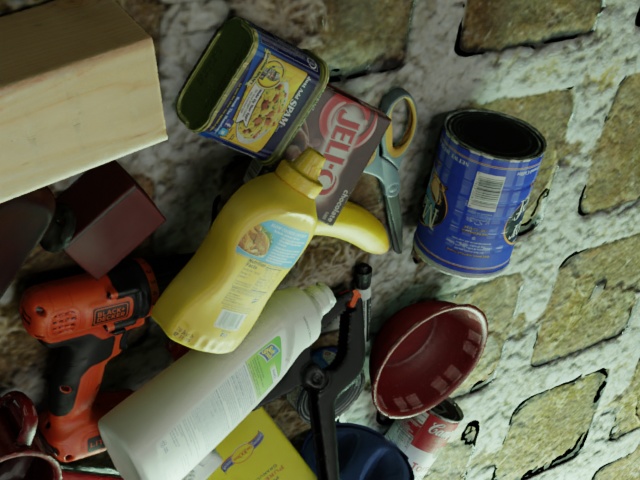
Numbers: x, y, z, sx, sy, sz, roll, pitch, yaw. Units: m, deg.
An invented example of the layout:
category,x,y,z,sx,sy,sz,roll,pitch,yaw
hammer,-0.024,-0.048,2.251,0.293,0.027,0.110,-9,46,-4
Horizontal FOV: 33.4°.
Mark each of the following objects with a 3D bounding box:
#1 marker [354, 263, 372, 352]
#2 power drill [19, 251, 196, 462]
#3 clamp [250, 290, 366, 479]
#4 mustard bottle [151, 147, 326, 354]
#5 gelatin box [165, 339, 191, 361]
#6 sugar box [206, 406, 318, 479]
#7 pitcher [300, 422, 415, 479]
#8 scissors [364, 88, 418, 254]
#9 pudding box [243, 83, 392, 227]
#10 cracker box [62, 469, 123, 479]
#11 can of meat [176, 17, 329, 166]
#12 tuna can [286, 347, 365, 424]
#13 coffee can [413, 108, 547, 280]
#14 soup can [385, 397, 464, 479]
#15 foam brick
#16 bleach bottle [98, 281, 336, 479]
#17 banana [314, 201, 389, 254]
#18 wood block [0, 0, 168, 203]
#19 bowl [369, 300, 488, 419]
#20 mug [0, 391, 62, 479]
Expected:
category,x,y,z,sx,sy,sz,roll,pitch,yaw
marker,0.045,0.072,1.137,0.020,0.020,0.121,-23,135,-23
power drill,-0.180,0.099,0.951,0.184,0.057,0.188,-12,128,-35
clamp,-0.020,0.140,1.080,0.164,0.036,0.210,26,77,-23
mustard bottle,-0.056,0.005,0.895,0.096,0.058,0.192,20,109,-52
gelatin box,-0.095,0.088,1.029,0.089,0.030,0.073,15,114,-46
sugar box,-0.054,0.255,1.109,0.093,0.176,0.048,-38,-177,-7
pitcher,0.005,0.345,1.253,0.149,0.145,0.243,15,122,-5
scissors,0.053,-0.054,1.041,0.096,0.016,0.202,-16,132,-27
pudding box,-0.004,-0.079,0.936,0.090,0.039,0.113,22,107,-27
cracker box,-0.217,0.309,1.033,0.213,0.072,0.164,21,75,-47
can of meat,-0.056,-0.121,0.867,0.083,0.057,0.102,19,110,-44
tuna can,0.005,0.159,1.165,0.086,0.034,0.086,-22,134,-24
coffee can,0.157,-0.046,1.066,0.102,0.103,0.140,-12,129,-32
soup can,0.120,0.237,1.298,0.068,0.069,0.102,12,116,-44
foam brick,-0.174,-0.019,0.859,0.078,0.053,0.051,-41,139,-2
bleach bottle,-0.082,0.127,0.985,0.250,0.068,0.102,-38,143,-25
banana,-0.003,-0.012,1.018,0.197,0.037,0.070,-4,135,-37
wood block,-0.221,-0.089,0.733,0.205,0.091,0.090,-24,136,-22
bowl,0.111,0.123,1.205,0.161,0.055,0.162,-22,134,-24
mug,-0.277,0.182,0.919,0.093,0.082,0.117,8,118,-43
